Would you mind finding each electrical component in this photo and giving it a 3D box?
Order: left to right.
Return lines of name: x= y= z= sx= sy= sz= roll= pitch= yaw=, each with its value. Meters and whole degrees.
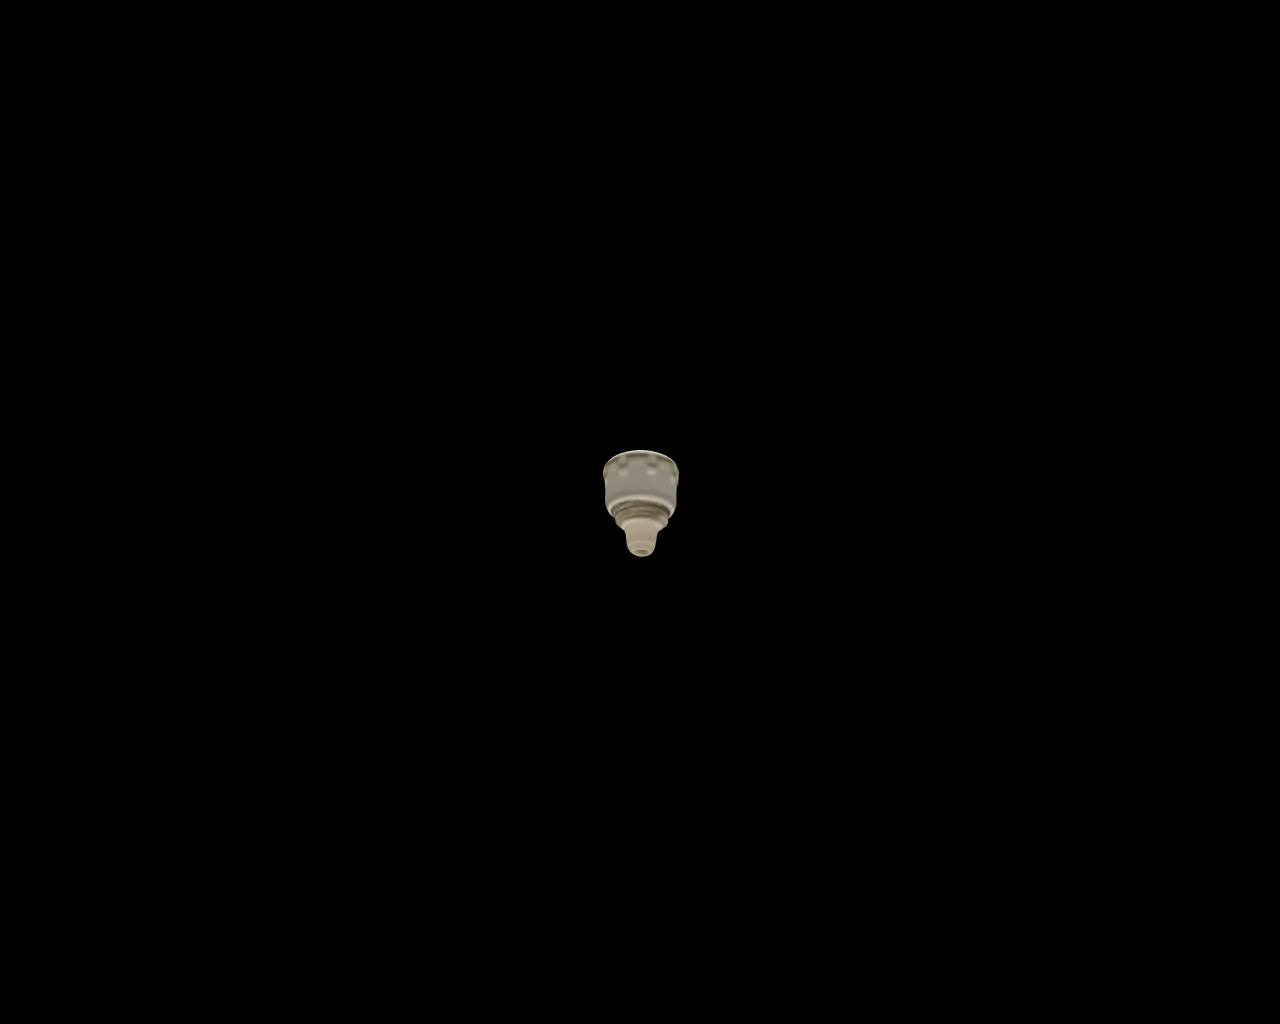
electrical component: x=0.001 y=-0.003 z=0.650 sx=0.048 sy=0.062 sz=0.048 roll=0 pitch=-25 yaw=0
